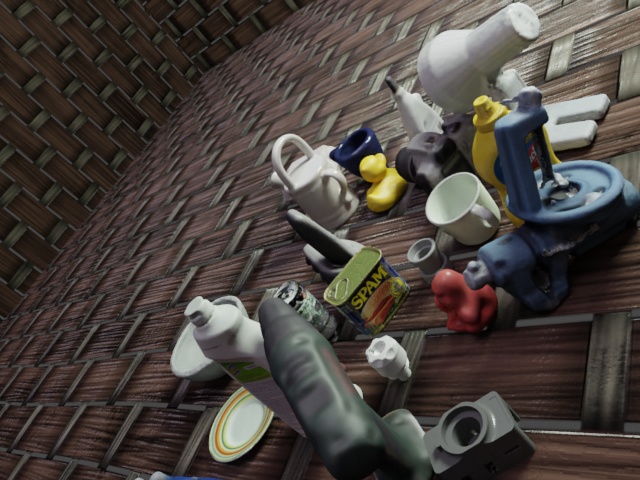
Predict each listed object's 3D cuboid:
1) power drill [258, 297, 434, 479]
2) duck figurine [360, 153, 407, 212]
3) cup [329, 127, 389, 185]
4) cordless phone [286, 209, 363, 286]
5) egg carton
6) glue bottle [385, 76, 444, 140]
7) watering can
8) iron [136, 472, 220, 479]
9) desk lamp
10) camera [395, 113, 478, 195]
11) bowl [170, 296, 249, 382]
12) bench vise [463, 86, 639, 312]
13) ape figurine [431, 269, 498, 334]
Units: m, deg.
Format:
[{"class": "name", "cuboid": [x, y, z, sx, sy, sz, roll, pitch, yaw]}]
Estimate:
[{"class": "power drill", "cuboid": [0.026, 0.174, 0.602, 0.075, 0.209, 0.229, -43, 28, 1]}, {"class": "duck figurine", "cuboid": [0.103, -0.109, 1.028, 0.077, 0.086, 0.105, -13, 40, 44]}, {"class": "cup", "cuboid": [0.079, -0.151, 1.108, 0.117, 0.095, 0.092, -10, 42, 47]}, {"class": "cordless phone", "cuboid": [0.008, 0.003, 0.889, 0.094, 0.185, 0.147, -47, 28, -6]}, {"class": "egg carton", "cuboid": [-0.015, -0.140, 1.245, 0.150, 0.069, 0.107, -25, 33, 31]}, {"class": "glue bottle", "cuboid": [0.166, -0.219, 1.002, 0.037, 0.173, 0.078, -9, 44, 47]}, {"class": "watering can", "cuboid": [-0.026, -0.113, 1.087, 0.172, 0.194, 0.101, -23, 34, 33]}, {"class": "iron", "cuboid": [-0.237, 0.374, 0.746, 0.258, 0.142, 0.118, -43, 28, 1]}, {"class": "desk lamp", "cuboid": [0.272, -0.231, 0.834, 0.202, 0.214, 0.118, -3, 48, 51]}, {"class": "camera", "cuboid": [0.190, -0.143, 0.944, 0.143, 0.101, 0.136, -50, 28, -11]}, {"class": "bowl", "cuboid": [-0.177, 0.185, 1.002, 0.167, 0.075, 0.167, -32, 30, 21]}, {"class": "bench vise", "cuboid": [0.233, -0.037, 0.610, 0.207, 0.220, 0.121, -51, 29, -14]}, {"class": "ape figurine", "cuboid": [0.166, 0.069, 0.689, 0.076, 0.092, 0.077, -37, 28, 13]}]
